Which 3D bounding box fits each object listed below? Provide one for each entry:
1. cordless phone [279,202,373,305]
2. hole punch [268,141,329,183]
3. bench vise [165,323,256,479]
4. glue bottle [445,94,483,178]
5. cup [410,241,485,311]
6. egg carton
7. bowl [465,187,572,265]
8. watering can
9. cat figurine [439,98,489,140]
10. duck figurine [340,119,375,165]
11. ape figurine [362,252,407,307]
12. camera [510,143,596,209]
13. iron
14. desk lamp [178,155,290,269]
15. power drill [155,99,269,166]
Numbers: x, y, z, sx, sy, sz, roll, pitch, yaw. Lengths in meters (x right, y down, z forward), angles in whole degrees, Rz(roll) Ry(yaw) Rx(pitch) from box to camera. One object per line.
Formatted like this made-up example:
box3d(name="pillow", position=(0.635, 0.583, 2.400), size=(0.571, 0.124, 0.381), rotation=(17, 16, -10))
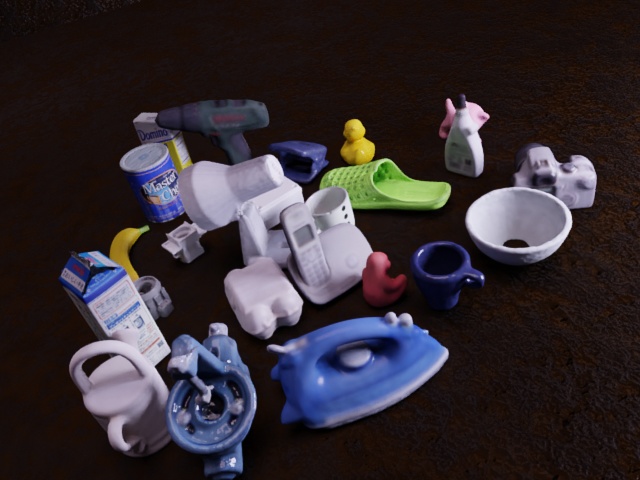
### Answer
box3d(name="cordless phone", position=(0.009, 0.003, 0.947), size=(0.148, 0.185, 0.093), rotation=(-34, 44, -22))
box3d(name="hole punch", position=(-0.048, -0.190, 1.263), size=(0.108, 0.091, 0.101), rotation=(15, 48, 30))
box3d(name="bench vise", position=(-0.159, 0.183, 0.759), size=(0.121, 0.220, 0.206), rotation=(-23, 41, -10))
box3d(name="glue bottle", position=(0.281, -0.207, 1.122), size=(0.077, 0.173, 0.037), rotation=(24, 53, 37))
box3d(name="cup", position=(0.200, 0.067, 0.889), size=(0.117, 0.095, 0.092), rotation=(19, 50, 33))
box3d(name="egg carton", position=(-0.098, 0.095, 0.962), size=(0.107, 0.069, 0.150), rotation=(-26, 41, -14))
box3d(name="bowl", position=(0.329, -0.011, 0.958), size=(0.167, 0.075, 0.167), rotation=(-8, 40, 7))
box3d(name="watering can", position=(-0.274, 0.201, 0.791), size=(0.101, 0.194, 0.172), rotation=(-28, 42, -16))
box3d(name="cat figurine", position=(0.304, -0.258, 1.219), size=(0.067, 0.118, 0.127), rotation=(-22, 40, -9))
box3d(name="duck figurine", position=(0.079, -0.222, 1.267), size=(0.077, 0.086, 0.104), rotation=(-13, 40, 2))
box3d(name="ape figurine", position=(0.098, 0.058, 0.931), size=(0.076, 0.092, 0.077), rotation=(-36, 44, -24))
box3d(name="camera", position=(0.416, -0.128, 1.049), size=(0.143, 0.101, 0.137), rotation=(-5, 41, 11))
box3d(name="iron", position=(0.053, 0.156, 0.791), size=(0.258, 0.142, 0.118), rotation=(-18, 40, -5))
box3d(name="desk lamp", position=(-0.127, -0.054, 1.030), size=(0.203, 0.214, 0.118), rotation=(-5, 41, 11))
box3d(name="power drill", position=(-0.214, -0.210, 1.241), size=(0.229, 0.209, 0.075), rotation=(-16, 40, -2))
